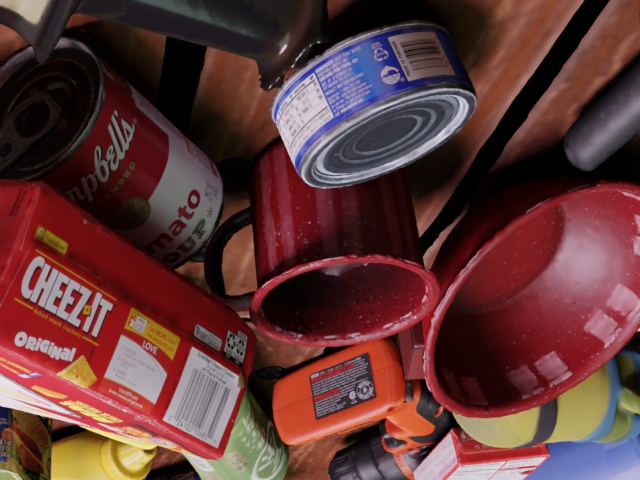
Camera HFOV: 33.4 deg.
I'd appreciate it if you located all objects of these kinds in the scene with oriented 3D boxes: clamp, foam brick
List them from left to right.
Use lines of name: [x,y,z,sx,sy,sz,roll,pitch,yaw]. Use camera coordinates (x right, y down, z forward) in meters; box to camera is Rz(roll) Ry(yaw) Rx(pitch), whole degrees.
foam brick: [0.090,0.052,0.673,0.078,0.053,0.051,-4,150,-3]
clamp: [0.186,-0.086,0.470,0.120,0.039,0.171,-4,150,-8]

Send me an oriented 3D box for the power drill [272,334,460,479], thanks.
power drill: [0.047,0.140,0.812,0.185,0.057,0.187,-28,147,24]

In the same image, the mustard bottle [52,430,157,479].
mustard bottle: [-0.195,0.193,0.848,0.192,0.058,0.096,-31,142,34]

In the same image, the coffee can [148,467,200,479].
coffee can: [-0.113,0.248,0.915,0.140,0.103,0.102,-20,148,21]

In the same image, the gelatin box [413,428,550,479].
gelatin box: [0.118,0.165,0.792,0.073,0.030,0.089,-1,147,-17]

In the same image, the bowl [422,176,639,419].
bowl: [0.115,0.022,0.589,0.162,0.055,0.162,-17,132,-19]

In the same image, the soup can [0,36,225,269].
soup can: [-0.095,-0.034,0.473,0.069,0.068,0.102,-19,149,19]

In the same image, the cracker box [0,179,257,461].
cracker box: [-0.159,0.029,0.490,0.214,0.072,0.164,6,159,33]

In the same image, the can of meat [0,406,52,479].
can of meat: [-0.214,0.129,0.709,0.057,0.084,0.102,-9,150,2]

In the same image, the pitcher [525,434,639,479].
pitcher: [0.198,0.224,0.912,0.243,0.145,0.149,-32,155,32]

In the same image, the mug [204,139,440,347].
mug: [-0.004,0.001,0.536,0.117,0.081,0.093,-17,149,15]

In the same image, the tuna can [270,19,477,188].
tuna can: [0.024,-0.057,0.464,0.086,0.034,0.086,-21,164,-7]
